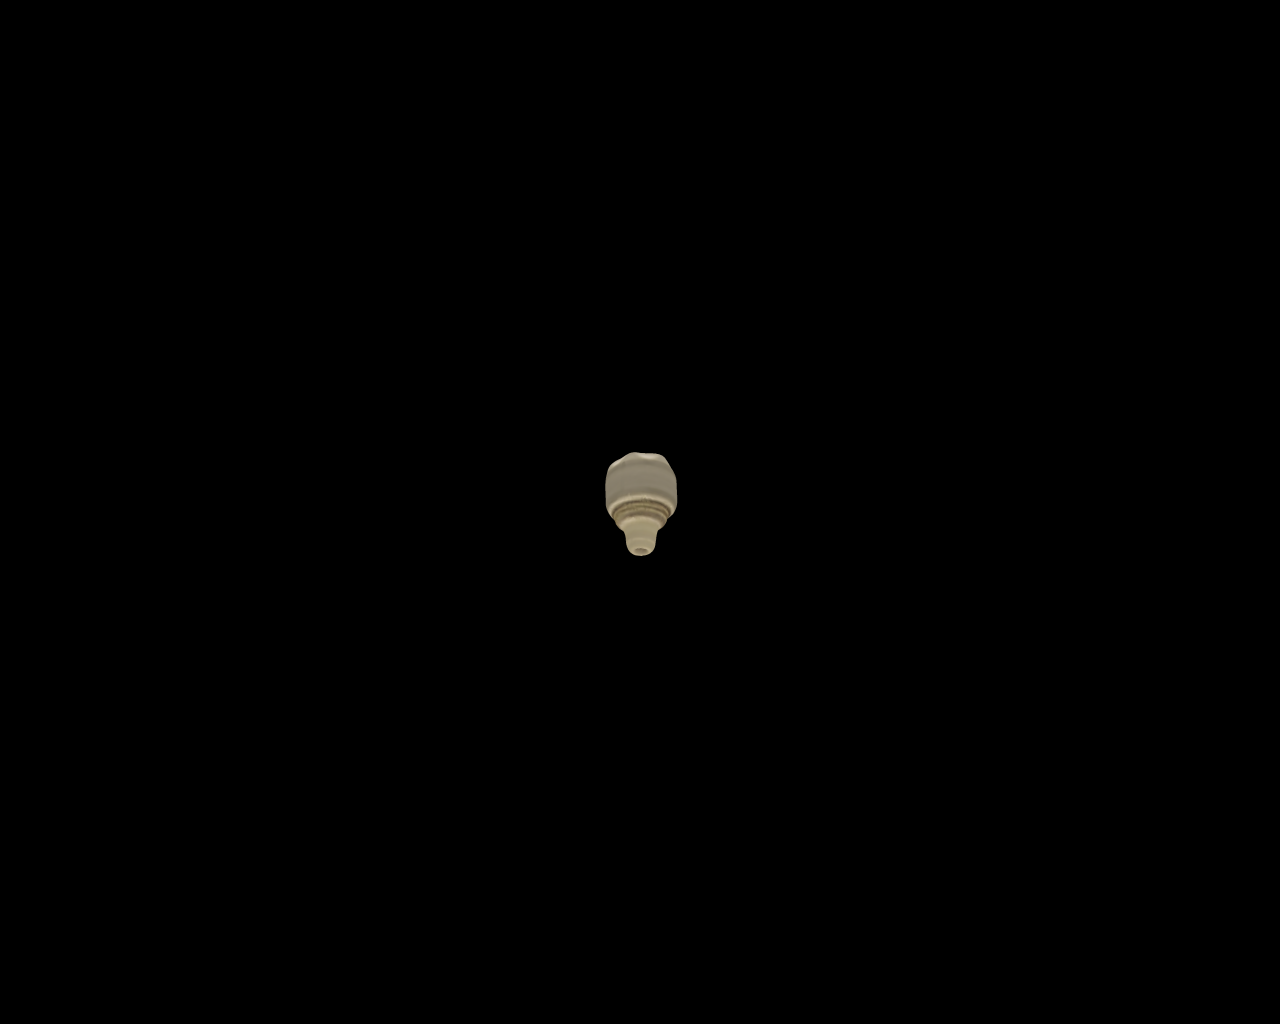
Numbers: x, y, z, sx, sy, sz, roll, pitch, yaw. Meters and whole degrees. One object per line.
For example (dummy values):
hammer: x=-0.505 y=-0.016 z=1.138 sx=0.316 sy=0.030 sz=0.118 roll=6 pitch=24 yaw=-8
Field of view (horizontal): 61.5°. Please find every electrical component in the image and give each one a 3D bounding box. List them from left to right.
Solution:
electrical component: x=0.001 y=-0.003 z=0.650 sx=0.043 sy=0.062 sz=0.043 roll=0 pitch=-29 yaw=0
